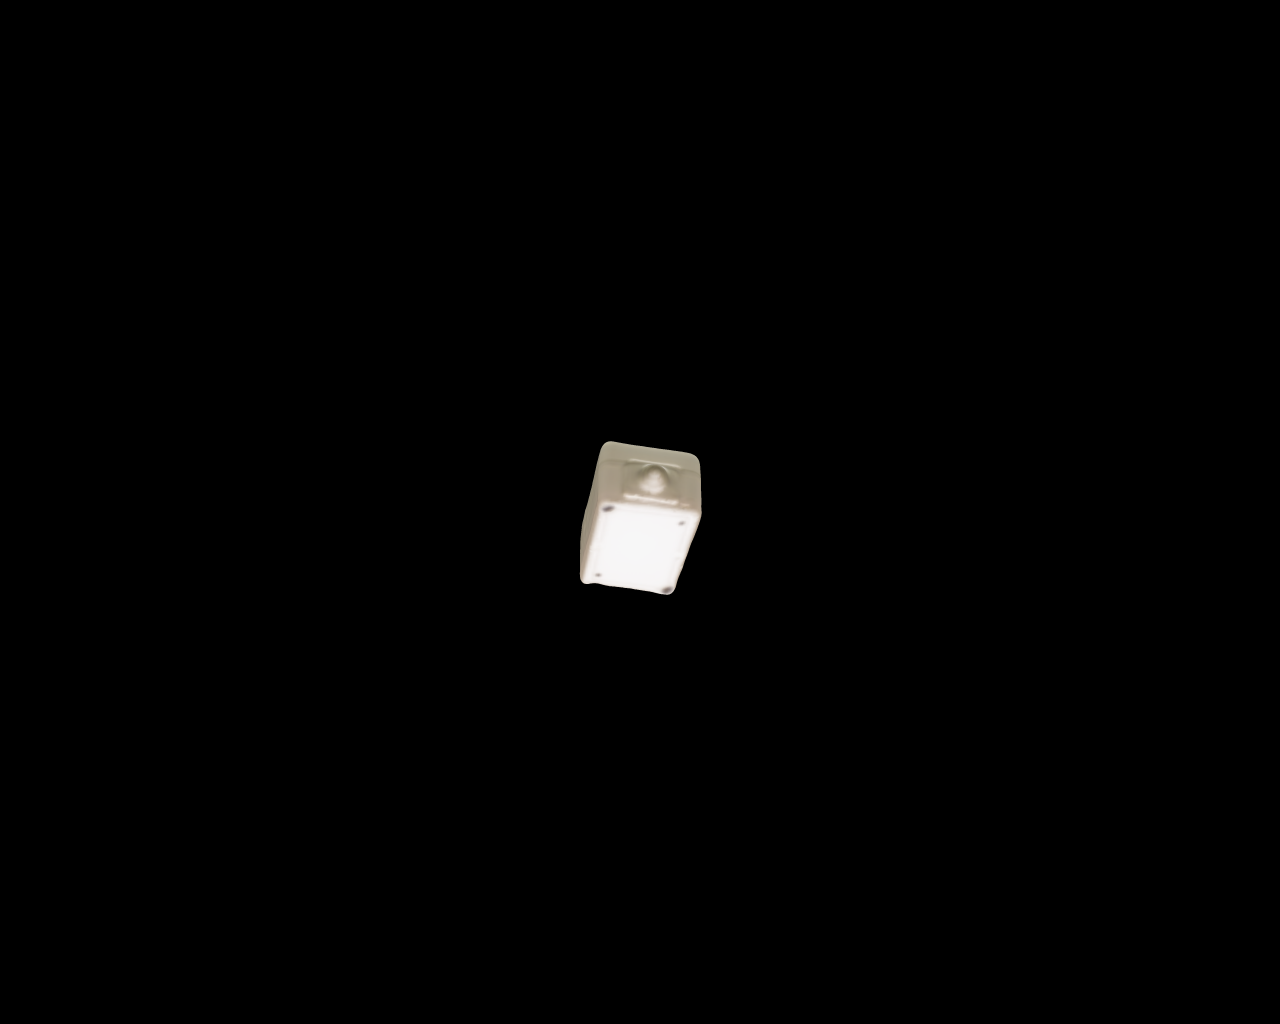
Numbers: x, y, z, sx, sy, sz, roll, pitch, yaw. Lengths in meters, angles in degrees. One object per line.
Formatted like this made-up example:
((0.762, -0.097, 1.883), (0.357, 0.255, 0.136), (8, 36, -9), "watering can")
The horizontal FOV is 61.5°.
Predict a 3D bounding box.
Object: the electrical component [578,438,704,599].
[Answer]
((0.001, -0.003, 0.650), (0.062, 0.061, 0.096), (8, -43, -8), "electrical component")
